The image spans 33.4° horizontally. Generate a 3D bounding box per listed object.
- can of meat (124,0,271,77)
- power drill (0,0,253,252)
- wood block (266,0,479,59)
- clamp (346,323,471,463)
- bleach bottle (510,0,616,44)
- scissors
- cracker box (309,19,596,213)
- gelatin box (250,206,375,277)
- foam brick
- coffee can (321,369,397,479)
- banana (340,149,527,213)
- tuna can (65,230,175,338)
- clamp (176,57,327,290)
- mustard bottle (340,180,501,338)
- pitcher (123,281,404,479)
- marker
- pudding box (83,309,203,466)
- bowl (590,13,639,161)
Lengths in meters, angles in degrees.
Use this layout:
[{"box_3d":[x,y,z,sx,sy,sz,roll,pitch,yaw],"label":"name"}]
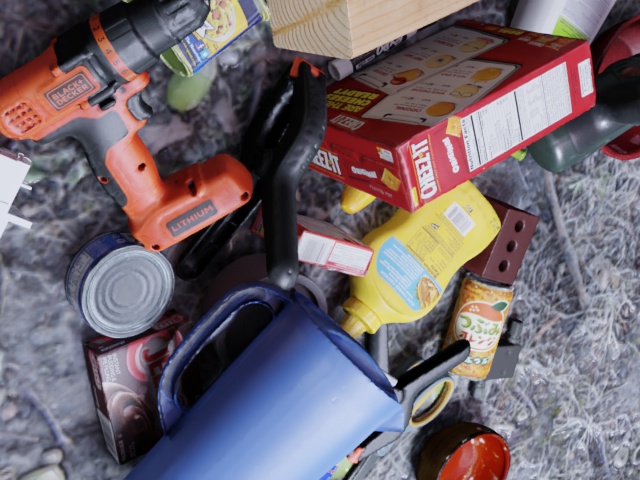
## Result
[{"box_3d":[-0.100,-0.189,0.824,0.084,0.058,0.102,-41,128,-13],"label":"can of meat"},{"box_3d":[-0.128,-0.090,0.811,0.184,0.057,0.187,-28,127,10],"label":"power drill"},{"box_3d":[0.060,-0.226,0.876,0.205,0.091,0.090,-31,124,-36],"label":"wood block"},{"box_3d":[0.079,0.152,1.094,0.120,0.039,0.171,19,101,-12],"label":"clamp"},{"box_3d":[0.231,-0.223,1.045,0.102,0.068,0.251,24,96,-39],"label":"bleach bottle"},{"box_3d":[0.063,0.200,1.130,0.201,0.016,0.096,-38,125,-17],"label":"scissors"},{"box_3d":[0.107,-0.115,0.933,0.213,0.164,0.072,-30,121,-22],"label":"cracker box"},{"box_3d":[-0.006,0.001,0.960,0.089,0.073,0.030,15,101,-40],"label":"gelatin box"},{"box_3d":[0.182,-0.001,1.107,0.052,0.051,0.078,13,100,-39],"label":"foam brick"},{"box_3d":[-0.008,0.161,1.006,0.102,0.103,0.140,37,86,-39],"label":"coffee can"},{"box_3d":[0.098,-0.082,1.006,0.197,0.070,0.037,-19,146,-17],"label":"banana"},{"box_3d":[-0.165,0.037,0.886,0.086,0.034,0.086,-15,118,-30],"label":"tuna can"},{"box_3d":[-0.049,-0.052,0.892,0.036,0.165,0.210,28,68,-34],"label":"clamp"},{"box_3d":[0.085,0.022,1.034,0.191,0.058,0.096,-48,111,-13],"label":"mustard bottle"},{"box_3d":[-0.064,0.162,0.896,0.243,0.149,0.144,-44,146,3],"label":"pitcher"},{"box_3d":[0.059,-0.180,0.966,0.121,0.020,0.020,-33,125,-20],"label":"marker"},{"box_3d":[-0.151,0.127,0.930,0.089,0.039,0.113,-20,120,-28],"label":"pudding box"},{"box_3d":[0.324,-0.169,1.136,0.161,0.055,0.162,-14,117,-30],"label":"bowl"}]
